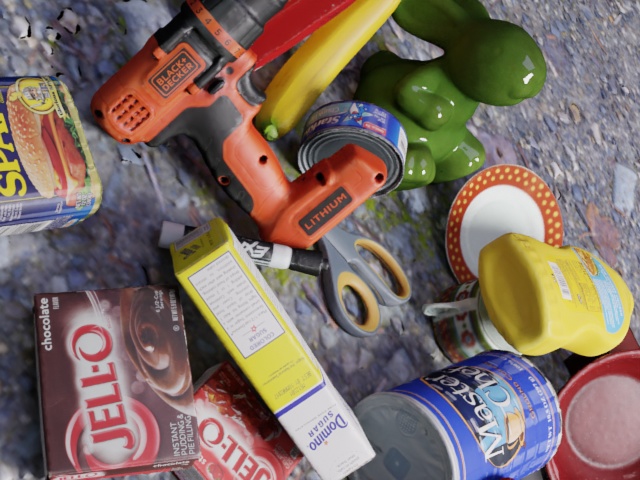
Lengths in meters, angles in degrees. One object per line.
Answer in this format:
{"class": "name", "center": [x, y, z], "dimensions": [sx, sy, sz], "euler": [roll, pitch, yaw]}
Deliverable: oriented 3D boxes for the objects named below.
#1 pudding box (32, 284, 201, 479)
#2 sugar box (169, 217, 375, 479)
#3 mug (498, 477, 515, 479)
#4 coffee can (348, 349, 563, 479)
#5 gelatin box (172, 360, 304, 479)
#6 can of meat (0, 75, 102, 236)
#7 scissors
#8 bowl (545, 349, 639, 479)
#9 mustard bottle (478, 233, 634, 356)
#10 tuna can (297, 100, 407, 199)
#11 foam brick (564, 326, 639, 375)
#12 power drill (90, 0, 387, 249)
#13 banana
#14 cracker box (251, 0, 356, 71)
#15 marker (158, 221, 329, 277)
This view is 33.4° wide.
{"class": "pudding box", "center": [-0.126, 0.086, 0.648], "dimensions": [0.090, 0.039, 0.113], "euler": [-3, 68, -20]}
{"class": "sugar box", "center": [-0.034, 0.072, 0.709], "dimensions": [0.048, 0.093, 0.176], "euler": [-32, 104, -2]}
{"class": "mug", "center": [0.128, 0.230, 0.742], "dimensions": [0.082, 0.117, 0.093], "euler": [42, 20, 30]}
{"class": "coffee can", "center": [0.101, 0.147, 0.798], "dimensions": [0.140, 0.103, 0.103], "euler": [-13, 79, -45]}
{"class": "gelatin box", "center": [-0.061, 0.137, 0.707], "dimensions": [0.089, 0.030, 0.073], "euler": [52, 46, -9]}
{"class": "can of meat", "center": [-0.193, -0.052, 0.663], "dimensions": [0.083, 0.058, 0.102], "euler": [-11, 78, -47]}
{"class": "scissors", "center": [-0.005, 0.001, 0.835], "dimensions": [0.201, 0.016, 0.096], "euler": [38, 49, -22]}
{"class": "bowl", "center": [0.267, 0.168, 0.938], "dimensions": [0.162, 0.162, 0.055], "euler": [53, 2, -9]}
{"class": "mustard bottle", "center": [0.212, 0.050, 0.898], "dimensions": [0.191, 0.058, 0.096], "euler": [8, 54, -47]}
{"class": "tuna can", "center": [0.026, -0.072, 0.850], "dimensions": [0.086, 0.086, 0.033], "euler": [32, 49, -27]}
{"class": "foam brick", "center": [0.278, 0.131, 1.005], "dimensions": [0.051, 0.053, 0.078], "euler": [-29, 89, -46]}
{"class": "power drill", "center": [-0.038, -0.093, 0.755], "dimensions": [0.187, 0.184, 0.057], "euler": [46, 11, -21]}
{"class": "banana", "center": [0.003, -0.142, 0.860], "dimensions": [0.037, 0.070, 0.197], "euler": [49, 64, -27]}
{"class": "cracker box", "center": [0.008, -0.227, 0.853], "dimensions": [0.072, 0.164, 0.213], "euler": [53, 45, -12]}
{"class": "marker", "center": [-0.053, 0.007, 0.752], "dimensions": [0.121, 0.020, 0.020], "euler": [11, 60, -10]}
